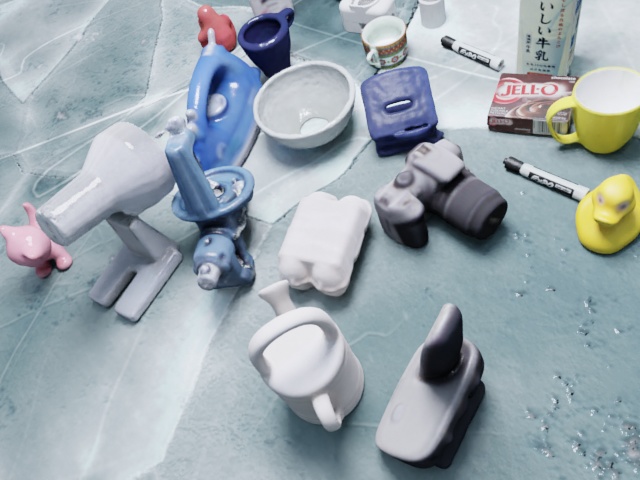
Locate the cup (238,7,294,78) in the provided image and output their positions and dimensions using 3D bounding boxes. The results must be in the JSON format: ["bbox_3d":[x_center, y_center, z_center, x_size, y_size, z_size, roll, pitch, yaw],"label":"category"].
[{"bbox_3d":[-0.079,-0.342,1.009,0.091,0.095,0.118,32,72,31],"label":"cup"}]

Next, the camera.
[{"bbox_3d":[0.163,-0.055,0.750,0.143,0.101,0.136,-43,57,-12],"label":"camera"}]

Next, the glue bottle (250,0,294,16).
[{"bbox_3d":[-0.106,-0.482,1.057,0.078,0.173,0.037,-23,55,2],"label":"glue bottle"}]

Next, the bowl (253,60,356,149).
[{"bbox_3d":[-0.017,-0.203,0.914,0.167,0.075,0.167,-8,57,12],"label":"bowl"}]

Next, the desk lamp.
[{"bbox_3d":[-0.277,-0.026,0.794,0.117,0.214,0.203,19,66,26],"label":"desk lamp"}]

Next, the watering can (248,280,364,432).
[{"bbox_3d":[-0.023,0.125,0.635,0.101,0.194,0.172,-45,57,-13],"label":"watering can"}]

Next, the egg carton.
[{"bbox_3d":[0.007,0.003,0.780,0.107,0.069,0.150,8,61,21],"label":"egg carton"}]

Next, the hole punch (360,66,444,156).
[{"bbox_3d":[0.122,-0.193,0.857,0.108,0.091,0.101,-13,56,8],"label":"hole punch"}]

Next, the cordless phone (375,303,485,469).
[{"bbox_3d":[0.108,0.149,0.586,0.093,0.185,0.148,18,65,26],"label":"cordless phone"}]

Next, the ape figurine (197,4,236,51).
[{"bbox_3d":[-0.202,-0.406,1.088,0.078,0.092,0.076,-33,55,-6],"label":"ape figurine"}]

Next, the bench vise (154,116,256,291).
[{"bbox_3d":[-0.141,-0.047,0.763,0.121,0.220,0.207,-24,55,1],"label":"bench vise"}]

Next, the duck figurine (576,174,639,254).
[{"bbox_3d":[0.357,-0.046,0.696,0.077,0.086,0.105,23,67,28],"label":"duck figurine"}]

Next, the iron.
[{"bbox_3d":[-0.174,-0.209,0.924,0.118,0.142,0.258,-2,58,16],"label":"iron"}]

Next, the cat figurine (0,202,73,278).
[{"bbox_3d":[-0.443,-0.002,0.887,0.067,0.118,0.127,-20,55,4],"label":"cat figurine"}]
